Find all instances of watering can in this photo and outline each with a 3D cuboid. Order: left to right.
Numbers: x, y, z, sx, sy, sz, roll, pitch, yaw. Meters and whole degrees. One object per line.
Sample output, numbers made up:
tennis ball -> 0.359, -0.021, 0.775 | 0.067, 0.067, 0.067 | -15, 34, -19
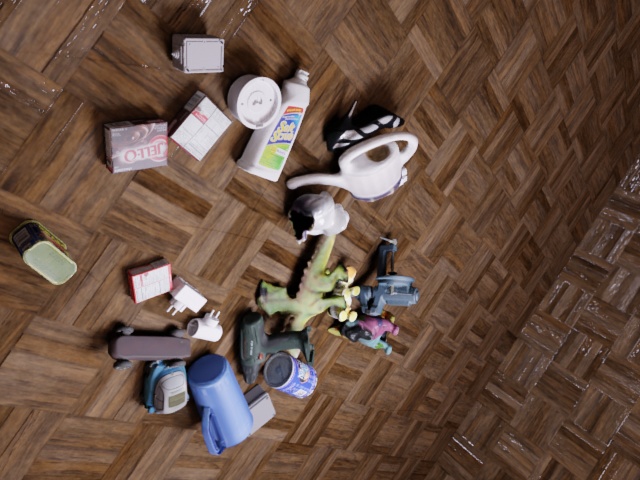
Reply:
watering can -> 0.094, -0.175, 1.341 | 0.347, 0.106, 0.220 | -23, 153, 3

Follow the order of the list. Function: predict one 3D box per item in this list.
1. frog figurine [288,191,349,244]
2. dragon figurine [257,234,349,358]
frog figurine -> 0.004, -0.066, 1.316 | 0.161, 0.124, 0.134 | -21, 141, -37
dragon figurine -> -0.055, 0.133, 1.408 | 0.244, 0.123, 0.404 | -13, 113, -29
